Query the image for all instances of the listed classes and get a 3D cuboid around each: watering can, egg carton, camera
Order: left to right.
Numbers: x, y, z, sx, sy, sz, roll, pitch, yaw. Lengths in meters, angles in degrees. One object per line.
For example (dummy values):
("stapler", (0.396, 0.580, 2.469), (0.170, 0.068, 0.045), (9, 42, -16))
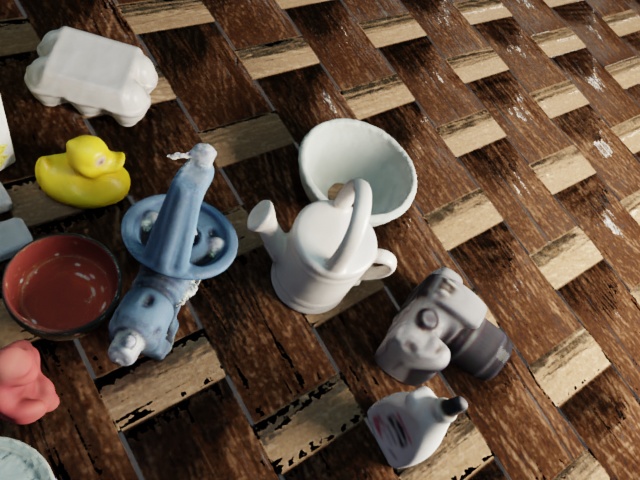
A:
("egg carton", (-0.290, -0.209, 0.737), (0.150, 0.069, 0.107), (12, 58, -13))
("watering can", (0.006, 0.004, 0.650), (0.173, 0.194, 0.101), (-4, 63, -22))
("camera", (0.162, 0.118, 0.699), (0.137, 0.100, 0.143), (37, 56, 3))

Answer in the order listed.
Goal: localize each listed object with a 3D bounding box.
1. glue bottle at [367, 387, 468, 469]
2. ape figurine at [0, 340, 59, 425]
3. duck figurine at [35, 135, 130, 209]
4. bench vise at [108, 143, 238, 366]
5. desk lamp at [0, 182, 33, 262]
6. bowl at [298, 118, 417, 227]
("glue bottle", (0.105, 0.187, 0.595), (0.037, 0.173, 0.078), (-19, 70, -28))
("ape figurine", (-0.285, 0.128, 0.534), (0.076, 0.092, 0.078), (8, 59, -16))
("duck figurine", (-0.274, -0.087, 0.664), (0.105, 0.086, 0.077), (5, 60, -17))
("bench vise", (-0.140, 0.018, 0.573), (0.122, 0.219, 0.207), (7, 60, -16))
("desk lamp", (-0.392, -0.040, 0.516), (0.204, 0.213, 0.118), (-29, 74, -31))
("bowl", (0.042, -0.079, 0.782), (0.168, 0.074, 0.167), (9, 59, -15))
